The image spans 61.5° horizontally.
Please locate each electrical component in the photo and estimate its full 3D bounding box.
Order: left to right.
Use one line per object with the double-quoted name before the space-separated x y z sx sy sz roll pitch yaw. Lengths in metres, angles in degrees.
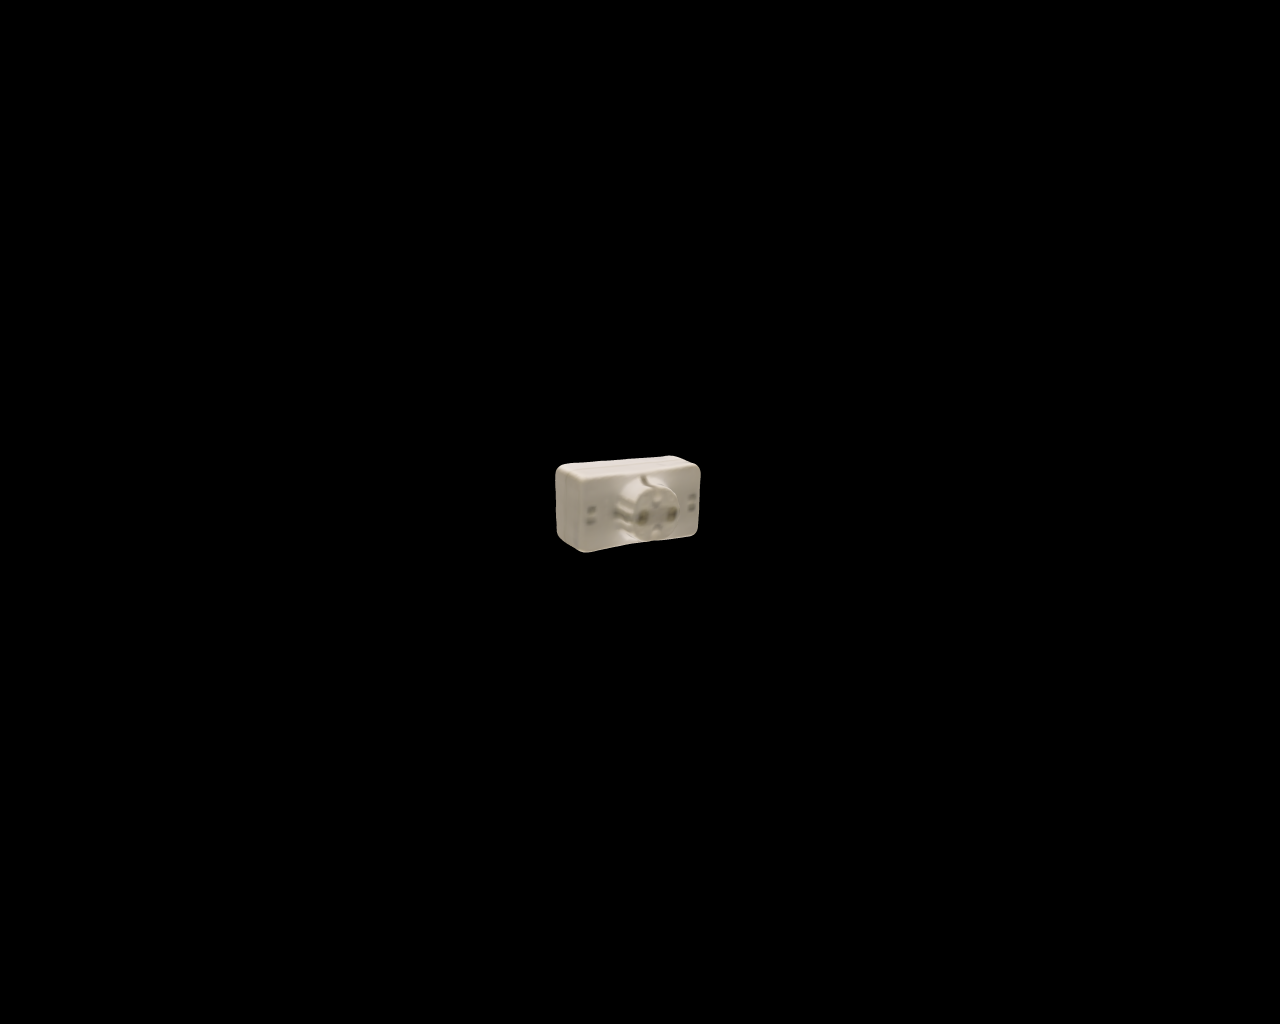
"electrical component" 0.001 -0.003 0.650 0.083 0.047 0.076 -7 16 -26
